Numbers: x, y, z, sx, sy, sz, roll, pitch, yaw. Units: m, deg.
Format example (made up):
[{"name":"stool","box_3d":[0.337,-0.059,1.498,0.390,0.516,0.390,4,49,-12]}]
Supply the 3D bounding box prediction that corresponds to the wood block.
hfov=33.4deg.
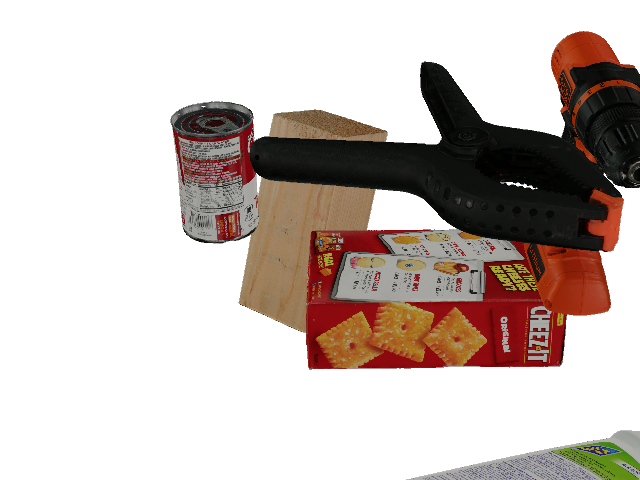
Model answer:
[{"name":"wood block","box_3d":[-0.009,-0.023,1.107,0.090,0.206,0.090,21,20,28]}]

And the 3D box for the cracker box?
[{"name":"cracker box","box_3d":[0.095,0.050,0.948,0.213,0.072,0.164,0,22,1]}]

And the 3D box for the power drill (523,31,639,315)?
[{"name":"power drill","box_3d":[0.200,-0.039,0.789,0.057,0.188,0.184,3,35,-1]}]

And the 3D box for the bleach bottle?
[{"name":"bleach bottle","box_3d":[0.151,0.160,0.622,0.250,0.068,0.103,-8,20,-25]}]

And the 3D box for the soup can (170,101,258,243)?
[{"name":"soup can","box_3d":[-0.087,-0.056,0.896,0.068,0.102,0.068,-1,30,1]}]

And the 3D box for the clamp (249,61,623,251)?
[{"name":"clamp","box_3d":[0.072,-0.042,0.611,0.164,0.036,0.210,-25,39,-29]}]
